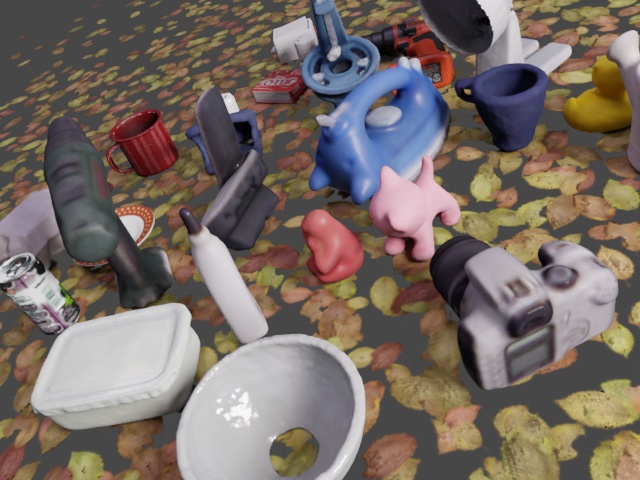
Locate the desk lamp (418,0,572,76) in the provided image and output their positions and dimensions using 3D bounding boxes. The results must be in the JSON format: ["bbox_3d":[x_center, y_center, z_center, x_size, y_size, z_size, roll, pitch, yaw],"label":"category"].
[{"bbox_3d":[0.248,-0.314,0.803,0.203,0.214,0.117,-39,43,-20],"label":"desk lamp"}]

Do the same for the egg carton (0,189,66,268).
[{"bbox_3d":[-0.425,-0.017,0.875,0.107,0.069,0.150,5,46,28],"label":"egg carton"}]

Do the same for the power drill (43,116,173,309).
[{"bbox_3d":[-0.265,-0.025,0.706,0.075,0.209,0.229,-27,40,-7],"label":"power drill"}]

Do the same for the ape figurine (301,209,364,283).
[{"bbox_3d":[0.006,0.002,0.650,0.076,0.092,0.078,-6,42,17],"label":"ape figurine"}]

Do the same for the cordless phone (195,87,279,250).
[{"bbox_3d":[-0.135,-0.087,0.737,0.094,0.185,0.147,-3,43,21],"label":"cordless phone"}]

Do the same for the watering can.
[{"bbox_3d":[0.376,-0.168,0.600,0.172,0.194,0.101,24,58,40],"label":"watering can"}]

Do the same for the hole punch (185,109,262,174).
[{"bbox_3d":[-0.153,-0.173,0.914,0.108,0.091,0.101,-17,40,5],"label":"hole punch"}]

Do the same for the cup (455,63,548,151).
[{"bbox_3d":[0.232,-0.165,0.737,0.117,0.095,0.092,14,51,34],"label":"cup"}]

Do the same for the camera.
[{"bbox_3d":[0.172,0.041,0.529,0.143,0.101,0.136,-26,40,-6],"label":"camera"}]

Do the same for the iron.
[{"bbox_3d":[0.088,-0.165,0.762,0.118,0.142,0.259,21,56,39],"label":"iron"}]

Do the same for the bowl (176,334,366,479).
[{"bbox_3d":[-0.034,0.168,0.495,0.167,0.075,0.167,-12,41,11],"label":"bowl"}]

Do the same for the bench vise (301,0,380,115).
[{"bbox_3d":[0.011,-0.297,0.881,0.121,0.220,0.206,-28,40,-8],"label":"bench vise"}]

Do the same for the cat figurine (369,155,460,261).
[{"bbox_3d":[0.099,-0.041,0.637,0.067,0.118,0.128,14,51,34],"label":"cat figurine"}]

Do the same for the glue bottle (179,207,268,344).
[{"bbox_3d":[-0.106,0.032,0.602,0.037,0.173,0.078,-27,40,-7],"label":"glue bottle"}]

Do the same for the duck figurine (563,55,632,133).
[{"bbox_3d":[0.358,-0.189,0.717,0.104,0.086,0.077,-17,40,6],"label":"duck figurine"}]
